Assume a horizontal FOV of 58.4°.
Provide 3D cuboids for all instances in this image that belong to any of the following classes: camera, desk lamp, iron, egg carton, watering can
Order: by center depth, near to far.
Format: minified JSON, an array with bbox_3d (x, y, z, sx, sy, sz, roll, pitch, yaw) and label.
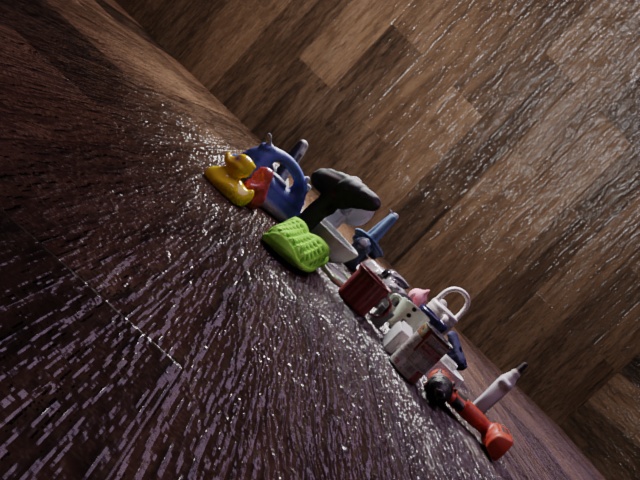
[{"bbox_3d":[-0.097,-0.140,1.379,0.259,0.141,0.118,38,8,-43],"label":"iron"},{"bbox_3d":[0.208,0.157,1.567,0.137,0.100,0.143,42,6,-18],"label":"camera"},{"bbox_3d":[0.056,-0.085,1.668,0.117,0.213,0.204,46,6,20],"label":"desk lamp"},{"bbox_3d":[0.357,0.216,1.696,0.101,0.194,0.172,42,7,-23],"label":"watering can"},{"bbox_3d":[0.179,0.125,1.736,0.150,0.069,0.108,49,8,37],"label":"egg carton"}]

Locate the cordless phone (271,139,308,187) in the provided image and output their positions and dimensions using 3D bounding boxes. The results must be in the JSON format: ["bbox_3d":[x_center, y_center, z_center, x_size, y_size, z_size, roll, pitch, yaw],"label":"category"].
[{"bbox_3d":[-0.086,-0.192,1.592,0.094,0.185,0.148,45,6,7],"label":"cordless phone"}]

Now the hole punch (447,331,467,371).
[{"bbox_3d":[0.379,0.322,1.622,0.101,0.091,0.109,47,7,27],"label":"hole punch"}]

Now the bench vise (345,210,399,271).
[{"bbox_3d":[0.168,0.004,1.770,0.122,0.219,0.207,43,6,-9],"label":"bench vise"}]

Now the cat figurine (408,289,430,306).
[{"bbox_3d":[0.300,0.193,1.839,0.067,0.117,0.128,47,7,25],"label":"cat figurine"}]

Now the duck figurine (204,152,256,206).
[{"bbox_3d":[-0.163,-0.126,1.128,0.104,0.086,0.077,44,6,-2],"label":"duck figurine"}]

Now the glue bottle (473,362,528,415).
[{"bbox_3d":[0.403,0.338,1.292,0.037,0.173,0.078,46,6,20],"label":"glue bottle"}]

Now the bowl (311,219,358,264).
[{"bbox_3d":[0.013,0.005,1.440,0.167,0.074,0.167,44,6,-5],"label":"bowl"}]

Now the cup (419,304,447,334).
[{"bbox_3d":[0.272,0.230,1.519,0.091,0.095,0.118,44,6,3],"label":"cup"}]

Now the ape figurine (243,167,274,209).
[{"bbox_3d":[-0.136,-0.117,1.213,0.076,0.092,0.078,45,6,9],"label":"ape figurine"}]

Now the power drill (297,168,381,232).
[{"bbox_3d":[0.017,-0.067,1.322,0.076,0.208,0.229,39,8,-41],"label":"power drill"}]
